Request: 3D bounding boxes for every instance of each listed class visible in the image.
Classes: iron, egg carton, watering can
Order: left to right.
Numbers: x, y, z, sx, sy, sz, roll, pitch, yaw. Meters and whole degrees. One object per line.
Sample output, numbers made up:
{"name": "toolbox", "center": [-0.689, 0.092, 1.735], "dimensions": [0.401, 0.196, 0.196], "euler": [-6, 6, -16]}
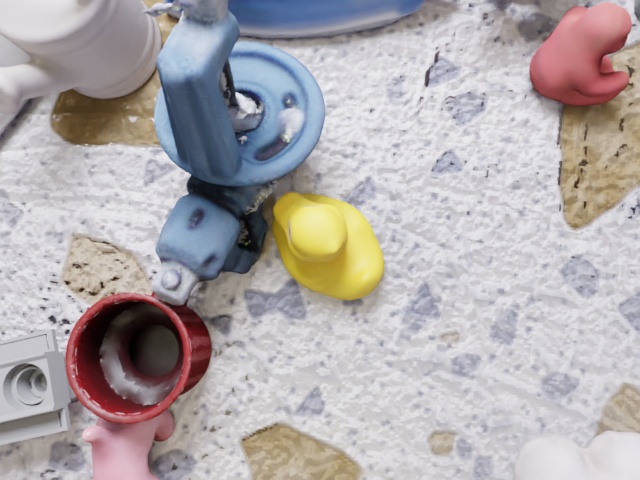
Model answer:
{"name": "watering can", "center": [-0.199, -0.178, 0.425], "dimensions": [0.101, 0.194, 0.173], "euler": [-2, 83, 4]}
{"name": "iron", "center": [-0.018, -0.239, 0.445], "dimensions": [0.258, 0.141, 0.119], "euler": [-12, 83, 3]}
{"name": "egg carton", "center": [0.198, 0.217, 0.415], "dimensions": [0.107, 0.069, 0.150], "euler": [-7, 83, 4]}

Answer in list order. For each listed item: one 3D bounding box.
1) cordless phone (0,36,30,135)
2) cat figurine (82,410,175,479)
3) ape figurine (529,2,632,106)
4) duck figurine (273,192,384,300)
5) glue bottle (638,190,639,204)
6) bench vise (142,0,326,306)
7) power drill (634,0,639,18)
{"name": "cordless phone", "center": [-0.317, -0.139, 0.434], "dimensions": [0.094, 0.185, 0.147], "euler": [36, 87, 8]}
{"name": "cat figurine", "center": [-0.152, 0.194, 0.419], "dimensions": [0.067, 0.118, 0.128], "euler": [-9, 83, 4]}
{"name": "ape figurine", "center": [0.208, -0.149, 0.443], "dimensions": [0.076, 0.092, 0.078], "euler": [-7, 83, 4]}
{"name": "duck figurine", "center": [0.004, 0.002, 0.445], "dimensions": [0.104, 0.086, 0.077], "euler": [43, 88, 8]}
{"name": "glue bottle", "center": [0.280, -0.023, 0.383], "dimensions": [0.037, 0.173, 0.078], "euler": [-23, 82, 2]}
{"name": "bench vise", "center": [-0.060, -0.058, 0.389], "dimensions": [0.121, 0.220, 0.207], "euler": [2, 84, 5]}
{"name": "power drill", "center": [0.303, -0.240, 0.388], "dimensions": [0.075, 0.208, 0.230], "euler": [12, 85, 6]}
